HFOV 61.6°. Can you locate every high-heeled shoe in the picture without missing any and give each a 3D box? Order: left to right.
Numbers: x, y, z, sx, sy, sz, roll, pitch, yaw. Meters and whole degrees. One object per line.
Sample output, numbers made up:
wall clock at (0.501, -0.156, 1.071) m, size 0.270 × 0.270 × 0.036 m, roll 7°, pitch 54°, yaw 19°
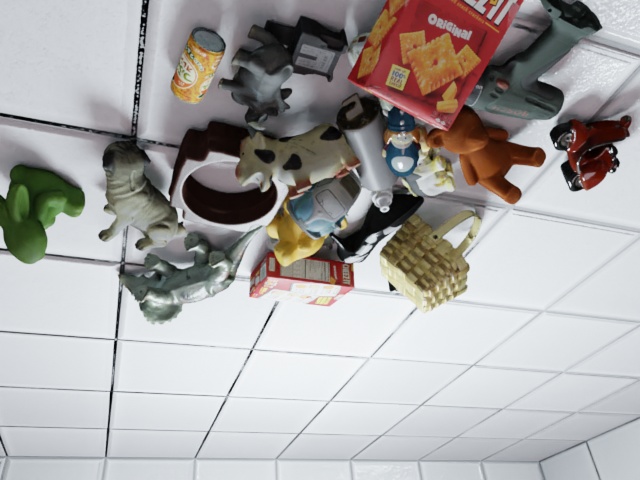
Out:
high-heeled shoe at (0.136, -0.014, 1.174) m, size 0.249 × 0.086 × 0.145 m, roll -21°, pitch 145°, yaw 27°

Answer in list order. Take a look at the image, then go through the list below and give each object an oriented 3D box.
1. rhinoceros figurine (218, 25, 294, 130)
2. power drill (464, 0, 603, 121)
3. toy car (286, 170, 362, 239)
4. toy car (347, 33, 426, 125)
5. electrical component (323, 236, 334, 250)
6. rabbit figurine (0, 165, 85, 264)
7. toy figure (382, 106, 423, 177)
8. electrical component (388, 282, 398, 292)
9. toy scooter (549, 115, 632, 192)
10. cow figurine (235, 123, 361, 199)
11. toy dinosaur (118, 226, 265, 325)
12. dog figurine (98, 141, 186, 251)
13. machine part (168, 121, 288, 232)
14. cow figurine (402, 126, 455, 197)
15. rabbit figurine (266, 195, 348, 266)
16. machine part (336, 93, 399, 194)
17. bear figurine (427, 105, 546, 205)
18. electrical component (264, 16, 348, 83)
rhinoceros figurine at (-0.090, -0.239, 0.818) m, size 0.112 × 0.073 × 0.190 m, roll 26°, pitch 160°, yaw -10°
power drill at (0.306, -0.280, 0.832) m, size 0.232 × 0.086 × 0.207 m, roll 17°, pitch 135°, yaw -14°
toy car at (0.025, -0.082, 0.981) m, size 0.109 × 0.161 × 0.103 m, roll 51°, pitch 150°, yaw -19°
toy car at (0.117, -0.246, 0.852) m, size 0.074 × 0.056 × 0.201 m, roll 6°, pitch 155°, yaw 40°
electrical component at (-0.002, -0.004, 1.214) m, size 0.063 × 0.021 × 0.093 m, roll -12°, pitch 144°, yaw 9°
rabbit figurine at (-0.516, -0.045, 0.966) m, size 0.121 × 0.170 × 0.158 m, roll -12°, pitch 144°, yaw 8°
toy figure at (0.137, -0.163, 0.887) m, size 0.064 × 0.058 × 0.154 m, roll -26°, pitch 151°, yaw -4°
electrical component at (0.242, 0.079, 1.329) m, size 0.115 × 0.058 × 0.134 m, roll 3°, pitch 143°, yaw -15°
toy scooter at (0.521, -0.171, 1.016) m, size 0.135 × 0.075 × 0.183 m, roll -23°, pitch 136°, yaw 20°
cow figurine at (-0.046, -0.136, 0.876) m, size 0.195 × 0.127 × 0.085 m, roll -24°, pitch 174°, yaw -20°
toy dinosaur at (-0.280, 0.085, 1.228) m, size 0.405 × 0.131 × 0.192 m, roll -17°, pitch 155°, yaw 8°
dog figurine at (-0.319, -0.085, 0.991) m, size 0.172 × 0.121 × 0.190 m, roll 3°, pitch 137°, yaw -30°
machine part at (-0.166, -0.113, 0.993) m, size 0.201 × 0.087 × 0.201 m, roll 11°, pitch 139°, yaw -22°
cow figurine at (0.188, -0.145, 1.014) m, size 0.098 × 0.068 × 0.167 m, roll -17°, pitch 141°, yaw 25°
rabbit figurine at (-0.029, -0.042, 1.078) m, size 0.162 × 0.122 × 0.173 m, roll -7°, pitch 142°, yaw -6°
machine part at (0.089, -0.166, 0.961) m, size 0.079 × 0.079 × 0.243 m, roll -15°, pitch 142°, yaw 12°
bear figurine at (0.292, -0.165, 0.954) m, size 0.195 × 0.132 × 0.120 m, roll 32°, pitch 93°, yaw -45°
electrical component at (-0.025, -0.290, 0.804) m, size 0.119 × 0.048 × 0.074 m, roll 11°, pitch 140°, yaw -23°
